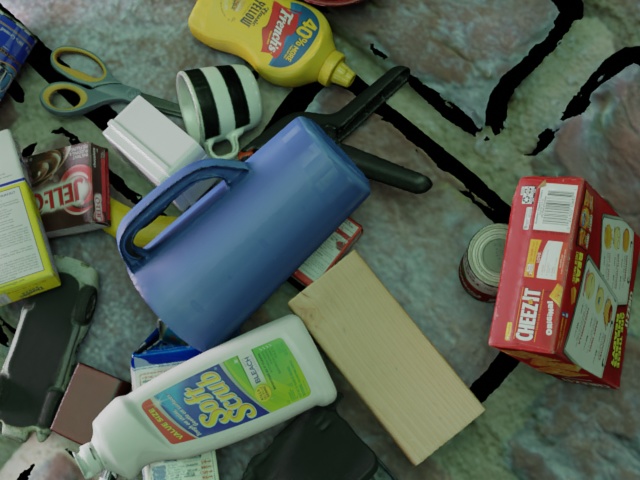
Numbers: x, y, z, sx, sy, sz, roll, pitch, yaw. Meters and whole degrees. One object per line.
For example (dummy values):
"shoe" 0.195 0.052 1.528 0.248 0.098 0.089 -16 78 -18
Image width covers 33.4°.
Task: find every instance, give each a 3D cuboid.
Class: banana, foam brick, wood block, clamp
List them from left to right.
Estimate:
"foam brick" -0.240 0.176 1.125 0.051 0.053 0.078 20 79 7
"banana" -0.174 -0.022 1.167 0.198 0.037 0.069 14 80 6
"clamp" 0.015 -0.114 1.167 0.210 0.036 0.164 -5 59 10
"wood block" 0.067 0.123 1.097 0.091 0.090 0.206 -38 78 -4

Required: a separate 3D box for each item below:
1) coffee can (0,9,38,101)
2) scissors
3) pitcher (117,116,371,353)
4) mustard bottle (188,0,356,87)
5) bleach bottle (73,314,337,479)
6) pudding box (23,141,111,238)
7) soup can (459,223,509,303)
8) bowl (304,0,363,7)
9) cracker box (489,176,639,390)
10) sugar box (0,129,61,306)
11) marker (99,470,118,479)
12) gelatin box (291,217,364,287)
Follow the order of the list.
"coffee can" -0.394 -0.189 1.181 0.103 0.103 0.140 27 81 8
"scissors" -0.228 -0.151 1.203 0.202 0.016 0.096 32 70 8
"pitcher" -0.075 -0.015 1.078 0.243 0.149 0.145 -43 74 7
"mustard bottle" -0.045 -0.225 1.189 0.192 0.058 0.096 32 78 9
"bleach bottle" -0.115 0.168 1.039 0.250 0.068 0.102 -26 89 -17
"pudding box" -0.282 -0.051 1.161 0.114 0.039 0.090 -11 76 27
"soup can" 0.181 0.025 1.103 0.068 0.102 0.068 -1 79 3
"bowl" 0.018 -0.330 1.208 0.162 0.055 0.162 -1 79 4
"cracker box" 0.243 0.047 1.038 0.072 0.213 0.164 5 78 32
"sugar box" -0.343 -0.021 1.123 0.093 0.048 0.176 -19 69 -6
"marker" -0.218 0.235 1.128 0.020 0.020 0.121 17 80 7
"gelatin box" -0.007 0.001 1.156 0.073 0.030 0.089 36 83 11
